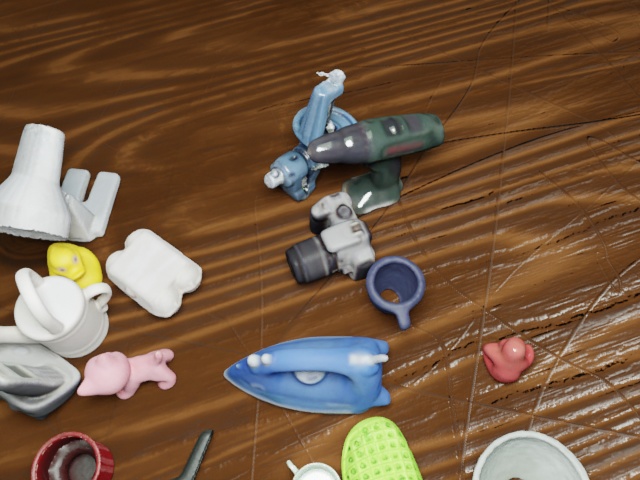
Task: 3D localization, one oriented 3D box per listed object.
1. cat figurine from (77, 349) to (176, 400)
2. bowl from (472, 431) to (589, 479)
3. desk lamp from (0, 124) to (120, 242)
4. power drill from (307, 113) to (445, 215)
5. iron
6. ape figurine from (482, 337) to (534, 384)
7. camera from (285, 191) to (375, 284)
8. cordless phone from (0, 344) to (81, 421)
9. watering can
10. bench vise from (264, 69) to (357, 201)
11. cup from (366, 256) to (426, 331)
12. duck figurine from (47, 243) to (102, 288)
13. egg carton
[{"bbox_3d":[-0.288,0.192,0.849,0.128,0.118,0.067,-16,67,-7],"label":"cat figurine"},{"bbox_3d":[0.288,0.359,0.803,0.167,0.075,0.167,0,66,0],"label":"bowl"},{"bbox_3d":[-0.426,-0.072,0.914,0.118,0.213,0.203,6,66,3],"label":"desk lamp"},{"bbox_3d":[0.088,-0.127,0.947,0.230,0.208,0.075,-20,67,-9],"label":"power drill"},{"bbox_3d":[-0.022,0.187,0.841,0.258,0.141,0.118,0,66,-1],"label":"iron"},{"bbox_3d":[0.291,0.176,0.876,0.077,0.092,0.076,21,67,9],"label":"ape figurine"},{"bbox_3d":[0.009,0.003,0.946,0.137,0.101,0.143,-21,67,-10],"label":"camera"},{"bbox_3d":[-0.442,0.182,0.815,0.147,0.185,0.094,26,68,11],"label":"cordless phone"},{"bbox_3d":[-0.399,0.109,0.843,0.100,0.194,0.173,37,71,15],"label":"watering can"},{"bbox_3d":[-0.003,-0.168,0.959,0.121,0.220,0.207,23,68,10],"label":"bench vise"},{"bbox_3d":[0.119,0.095,0.910,0.091,0.095,0.117,-10,66,-5],"label":"cup"},{"bbox_3d":[-0.412,0.037,0.935,0.104,0.086,0.077,42,72,16],"label":"duck figurine"},{"bbox_3d":[-0.273,0.054,0.938,0.150,0.069,0.107,33,70,13],"label":"egg carton"}]
